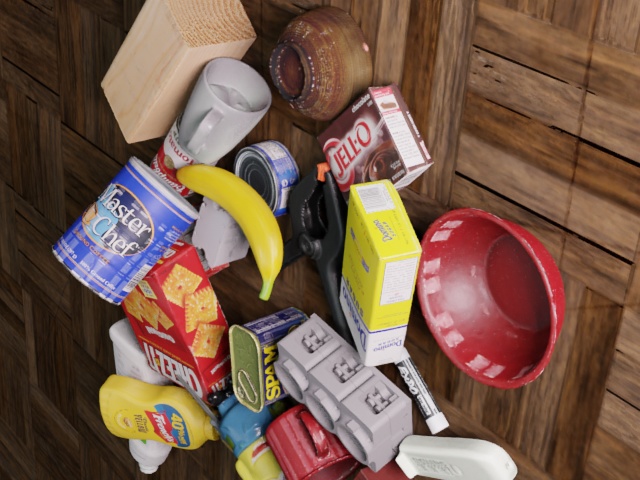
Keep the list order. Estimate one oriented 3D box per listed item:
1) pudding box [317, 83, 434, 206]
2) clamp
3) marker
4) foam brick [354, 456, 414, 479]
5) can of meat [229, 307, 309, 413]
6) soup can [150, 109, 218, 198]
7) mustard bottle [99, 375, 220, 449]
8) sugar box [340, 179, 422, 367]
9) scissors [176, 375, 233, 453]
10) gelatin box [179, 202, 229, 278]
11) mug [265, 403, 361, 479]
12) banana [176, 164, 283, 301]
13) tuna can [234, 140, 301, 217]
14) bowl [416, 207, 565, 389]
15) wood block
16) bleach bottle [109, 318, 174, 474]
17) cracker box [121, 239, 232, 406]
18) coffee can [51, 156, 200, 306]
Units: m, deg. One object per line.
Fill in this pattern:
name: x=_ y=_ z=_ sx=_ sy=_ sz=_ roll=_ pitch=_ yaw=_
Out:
pudding box: x=0.051 y=-0.085 z=1.024 sx=0.114 sy=0.039 sz=0.090 roll=-37 pitch=75 yaw=54
clamp: x=-0.008 y=0.001 z=1.144 sx=0.165 sy=0.036 sz=0.210 roll=33 pitch=132 yaw=39
marker: x=0.093 y=0.139 z=1.085 sx=0.121 sy=0.020 sz=0.020 roll=61 pitch=144 yaw=14
foam brick: x=0.075 y=0.279 z=1.146 sx=0.078 sy=0.051 sz=0.053 roll=52 pitch=139 yaw=25
can of meat: x=-0.053 y=0.135 z=1.225 sx=0.058 sy=0.083 sz=0.102 roll=23 pitch=122 yaw=47
soup can: x=-0.155 y=-0.105 z=1.271 sx=0.068 sy=0.068 sz=0.102 roll=61 pitch=143 yaw=15
mustard bottle: x=-0.204 y=0.241 z=1.460 sx=0.192 sy=0.058 sz=0.096 roll=6 pitch=125 yaw=21
sugar box: x=0.053 y=0.035 z=1.015 sx=0.176 sy=0.048 sz=0.093 roll=97 pitch=159 yaw=-49
scissors: x=-0.132 y=0.236 z=1.367 sx=0.201 sy=0.016 sz=0.096 roll=51 pitch=163 yaw=-17
gelatin box: x=-0.156 y=0.005 z=1.355 sx=0.073 sy=0.030 sz=0.089 roll=-28 pitch=82 yaw=53
mug: x=-0.010 y=0.230 z=1.200 sx=0.081 sy=0.093 sz=0.117 roll=59 pitch=165 yaw=26
banana: x=-0.092 y=-0.028 z=1.168 sx=0.070 sy=0.037 sz=0.198 roll=-41 pitch=61 yaw=10
tuna can: x=-0.060 y=-0.066 z=1.187 sx=0.086 sy=0.033 sz=0.086 roll=27 pitch=126 yaw=45
bowl: x=0.157 y=0.044 z=0.924 sx=0.162 sy=0.055 sz=0.162 roll=28 pitch=126 yaw=45
wood block: x=-0.166 y=-0.206 z=1.221 sx=0.206 sy=0.090 sz=0.090 roll=-42 pitch=70 yaw=53
bleach bottle: x=-0.259 y=0.239 z=1.573 sx=0.103 sy=0.067 sz=0.251 roll=35 pitch=133 yaw=38
cracker box: x=-0.192 y=0.091 z=1.362 sx=0.164 sy=0.072 sz=0.213 roll=20 pitch=137 yaw=48
coffee can: x=-0.222 y=-0.011 z=1.221 sx=0.103 sy=0.140 sz=0.103 roll=42 pitch=-179 yaw=-1
